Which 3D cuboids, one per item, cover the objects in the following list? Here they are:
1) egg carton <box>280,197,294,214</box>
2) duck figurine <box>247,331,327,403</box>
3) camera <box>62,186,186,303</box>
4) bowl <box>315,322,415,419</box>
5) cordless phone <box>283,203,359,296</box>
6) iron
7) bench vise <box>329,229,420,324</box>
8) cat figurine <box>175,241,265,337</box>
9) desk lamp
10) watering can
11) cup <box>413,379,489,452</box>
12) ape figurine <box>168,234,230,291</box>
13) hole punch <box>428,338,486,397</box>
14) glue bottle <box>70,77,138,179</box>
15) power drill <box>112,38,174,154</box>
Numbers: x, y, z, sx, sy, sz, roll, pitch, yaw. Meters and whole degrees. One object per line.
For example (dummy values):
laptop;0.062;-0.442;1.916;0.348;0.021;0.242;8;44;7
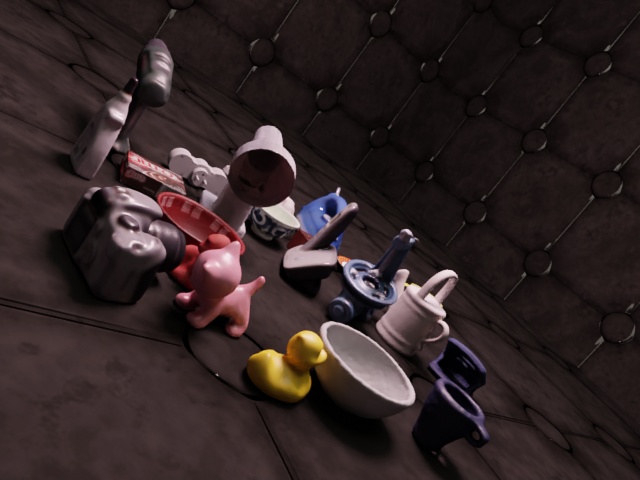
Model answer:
egg carton;-0.131;-0.100;1.377;0.150;0.069;0.108;46;16;32
duck figurine;-0.035;0.153;0.732;0.105;0.086;0.077;24;19;-45
camera;-0.226;0.001;0.718;0.137;0.100;0.142;21;21;-50
bowl;0.050;0.199;0.822;0.168;0.074;0.167;35;13;-9
cordless phone;0.010;0.004;1.139;0.094;0.185;0.147;35;13;-11
iron;0.027;-0.042;1.434;0.119;0.141;0.258;32;14;-21
bench vise;0.113;0.061;1.135;0.121;0.219;0.207;37;13;-1
cat figurine;-0.125;0.058;0.750;0.128;0.117;0.067;22;20;-48
desk lamp;-0.138;-0.112;1.085;0.118;0.213;0.203;32;14;-22
watering can;0.206;0.133;1.189;0.172;0.194;0.101;41;14;16
cup;0.194;0.284;0.866;0.092;0.095;0.117;26;17;-41
ape figurine;-0.161;0.029;0.810;0.076;0.092;0.077;30;15;-29
hole punch;0.298;0.266;1.205;0.108;0.091;0.101;45;15;30
glue bottle;-0.334;-0.182;0.902;0.037;0.173;0.078;26;17;-40
power drill;-0.352;-0.279;1.103;0.076;0.208;0.229;28;16;-34
